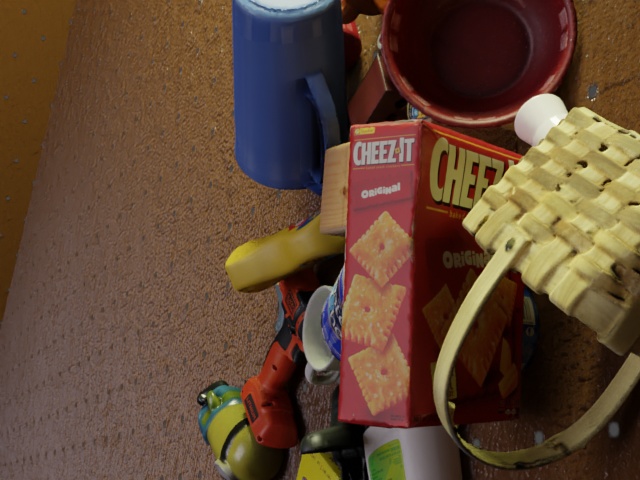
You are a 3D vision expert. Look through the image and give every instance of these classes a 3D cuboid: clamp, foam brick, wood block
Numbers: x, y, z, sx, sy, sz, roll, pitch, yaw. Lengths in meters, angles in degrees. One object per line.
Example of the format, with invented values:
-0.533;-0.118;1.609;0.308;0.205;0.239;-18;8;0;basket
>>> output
0.032;0.210;1.017;0.209;0.036;0.164;-62;-41;-67;clamp
0.070;-0.143;1.103;0.078;0.052;0.051;122;146;-44;foam brick
0.085;-0.051;1.000;0.206;0.090;0.091;-6;78;64;wood block

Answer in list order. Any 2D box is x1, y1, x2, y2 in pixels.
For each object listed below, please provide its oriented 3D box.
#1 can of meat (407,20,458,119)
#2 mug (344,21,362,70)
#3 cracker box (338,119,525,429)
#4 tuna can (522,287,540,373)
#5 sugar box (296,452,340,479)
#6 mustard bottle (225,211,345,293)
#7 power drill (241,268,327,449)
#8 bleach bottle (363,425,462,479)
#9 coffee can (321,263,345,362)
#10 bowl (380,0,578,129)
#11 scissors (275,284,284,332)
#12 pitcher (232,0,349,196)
0.124;-0.150;0.985;0.084;0.057;0.102;178;98;-66;can of meat
-0.010;-0.242;1.233;0.093;0.117;0.081;112;149;-54;mug
0.091;0.031;0.799;0.072;0.163;0.214;0;84;38;cracker box
0.147;0.075;0.897;0.086;0.033;0.086;7;90;65;tuna can
-0.001;0.309;1.133;0.093;0.048;0.176;39;117;61;sugar box
-0.008;0.001;1.165;0.192;0.096;0.058;-24;89;35;mustard bottle
-0.027;0.145;1.224;0.184;0.057;0.188;-116;43;-56;power drill
0.094;0.278;0.923;0.103;0.068;0.251;134;135;-55;bleach bottle
0.060;0.057;0.962;0.140;0.102;0.103;112;158;-69;coffee can
0.134;-0.169;0.903;0.055;0.162;0.162;23;-108;-78;bowl
-0.050;0.090;1.336;0.096;0.016;0.202;-127;50;-59;scissors
-0.027;-0.170;1.134;0.243;0.149;0.145;89;-160;-51;pitcher
